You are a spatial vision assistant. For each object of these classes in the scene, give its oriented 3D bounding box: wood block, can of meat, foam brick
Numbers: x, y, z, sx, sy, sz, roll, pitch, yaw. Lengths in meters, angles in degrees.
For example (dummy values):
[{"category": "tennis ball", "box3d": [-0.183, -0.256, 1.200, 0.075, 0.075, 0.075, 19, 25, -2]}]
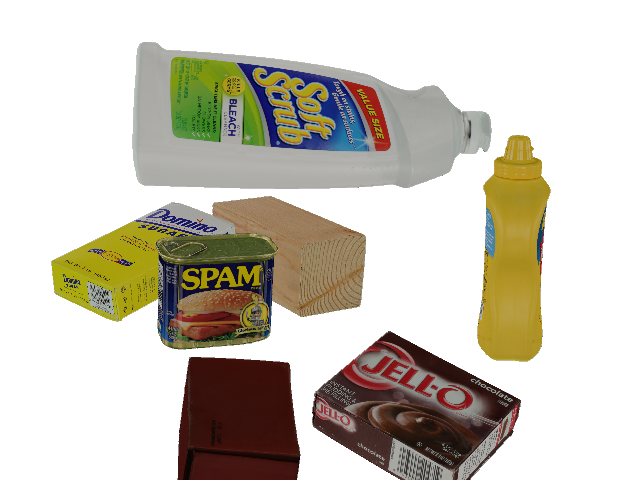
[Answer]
[{"category": "wood block", "box3d": [-0.044, 0.015, 1.299, 0.090, 0.090, 0.206, -8, 19, -34]}, {"category": "can of meat", "box3d": [-0.090, 0.043, 0.918, 0.102, 0.084, 0.057, -3, 20, -18]}, {"category": "foam brick", "box3d": [-0.041, 0.098, 0.512, 0.053, 0.051, 0.078, 6, 26, -8]}]

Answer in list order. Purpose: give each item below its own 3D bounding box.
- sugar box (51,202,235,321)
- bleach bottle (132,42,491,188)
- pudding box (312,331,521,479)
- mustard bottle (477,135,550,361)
[{"category": "sugar box", "box3d": [-0.178, 0.017, 1.097, 0.093, 0.048, 0.175, 20, 36, 31]}, {"category": "bleach bottle", "box3d": [-0.005, -0.087, 0.765, 0.250, 0.102, 0.068, 0, -23, -4]}, {"category": "pudding box", "box3d": [0.065, 0.117, 0.725, 0.114, 0.039, 0.089, 28, 41, 26]}, {"category": "mustard bottle", "box3d": [0.170, 0.003, 0.940, 0.058, 0.192, 0.096, 2, 17, 9]}]
